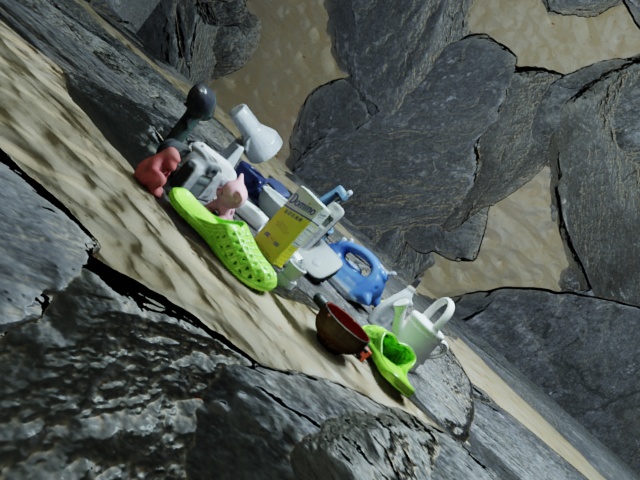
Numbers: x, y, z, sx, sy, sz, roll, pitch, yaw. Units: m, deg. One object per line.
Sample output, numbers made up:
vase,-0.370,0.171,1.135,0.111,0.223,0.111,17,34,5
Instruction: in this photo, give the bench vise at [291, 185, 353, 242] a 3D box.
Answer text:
bench vise,-0.012,-0.105,1.787,0.207,0.219,0.122,43,9,16

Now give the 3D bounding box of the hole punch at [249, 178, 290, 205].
hole punch,-0.164,-0.150,1.794,0.108,0.091,0.101,46,10,33

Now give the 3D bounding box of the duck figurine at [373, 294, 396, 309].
duck figurine,0.208,0.195,1.675,0.078,0.086,0.104,38,9,-17

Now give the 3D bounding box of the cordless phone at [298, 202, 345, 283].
cordless phone,0.013,0.005,1.451,0.147,0.185,0.094,43,9,19

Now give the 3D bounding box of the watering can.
watering can,0.244,0.212,1.375,0.173,0.194,0.100,35,10,-33

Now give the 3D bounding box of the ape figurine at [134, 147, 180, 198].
ape figurine,-0.305,-0.138,1.102,0.076,0.092,0.078,41,8,4

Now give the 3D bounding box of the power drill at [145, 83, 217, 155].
power drill,-0.319,-0.279,1.364,0.076,0.208,0.229,39,8,-9

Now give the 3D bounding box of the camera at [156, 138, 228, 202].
camera,-0.292,-0.170,1.297,0.136,0.100,0.143,43,9,17

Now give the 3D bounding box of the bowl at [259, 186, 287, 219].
bowl,-0.121,-0.079,1.670,0.167,0.074,0.167,40,8,-7

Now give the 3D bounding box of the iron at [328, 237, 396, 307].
iron,0.090,0.072,1.596,0.257,0.141,0.119,45,9,28

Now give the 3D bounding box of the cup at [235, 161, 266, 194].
cup,-0.208,-0.156,1.612,0.092,0.095,0.117,33,11,-41

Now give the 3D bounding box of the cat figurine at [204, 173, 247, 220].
cat figurine,-0.197,-0.095,1.269,0.067,0.117,0.128,39,8,-7

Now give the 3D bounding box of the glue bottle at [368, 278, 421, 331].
glue bottle,0.206,0.168,1.505,0.078,0.173,0.037,39,8,-12

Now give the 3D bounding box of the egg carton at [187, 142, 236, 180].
egg carton,-0.294,-0.198,1.540,0.151,0.069,0.107,36,10,-30

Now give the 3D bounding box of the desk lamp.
desk lamp,-0.246,-0.287,1.716,0.204,0.213,0.117,34,10,-37
